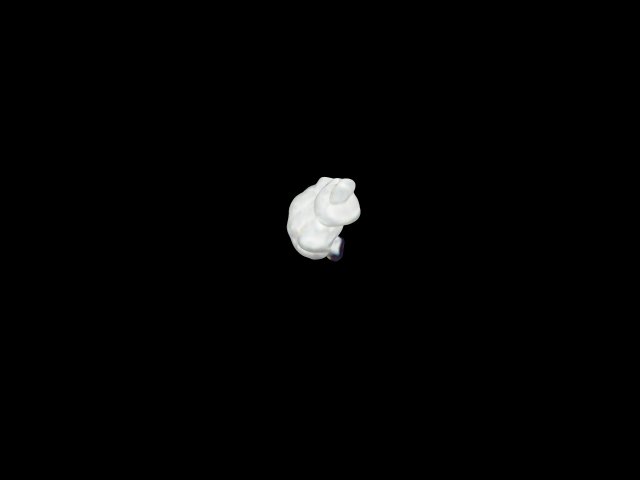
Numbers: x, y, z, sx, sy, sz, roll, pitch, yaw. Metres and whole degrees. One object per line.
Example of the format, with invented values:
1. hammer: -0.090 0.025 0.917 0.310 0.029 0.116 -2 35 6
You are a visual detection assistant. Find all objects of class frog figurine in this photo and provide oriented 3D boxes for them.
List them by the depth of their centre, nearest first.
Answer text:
1. frog figurine: 0.003 -0.043 0.850 0.123 0.139 0.157 21 -16 7
